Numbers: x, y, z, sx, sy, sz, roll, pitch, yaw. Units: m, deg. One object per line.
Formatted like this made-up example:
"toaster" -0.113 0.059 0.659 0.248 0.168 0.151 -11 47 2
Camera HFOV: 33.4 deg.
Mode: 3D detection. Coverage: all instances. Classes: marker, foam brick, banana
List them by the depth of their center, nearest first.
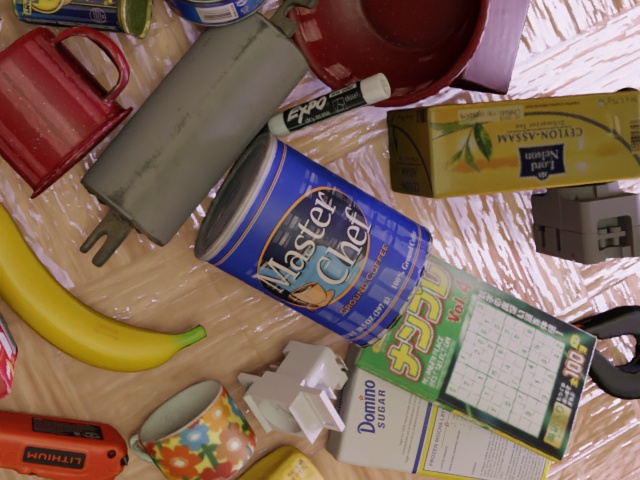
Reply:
"banana" -0.180 0.041 0.764 0.197 0.037 0.069 35 77 -16
"marker" -0.007 -0.092 0.771 0.121 0.020 0.020 -18 102 25
"foam brick" 0.116 -0.153 0.802 0.051 0.053 0.078 12 94 -38

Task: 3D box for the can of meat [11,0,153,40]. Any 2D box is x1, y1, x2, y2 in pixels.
"can of meat" -0.158 -0.192 0.722 0.084 0.057 0.102 7 94 8

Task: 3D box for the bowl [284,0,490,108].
"bowl" 0.055 -0.179 0.766 0.162 0.055 0.162 8 107 28

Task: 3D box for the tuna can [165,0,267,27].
"tuna can" -0.071 -0.190 0.718 0.086 0.033 0.086 -2 75 7

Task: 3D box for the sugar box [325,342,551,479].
"sugar box" 0.100 0.140 0.841 0.176 0.048 0.093 13 90 -12

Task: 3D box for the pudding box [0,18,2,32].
"pudding box" -0.252 -0.147 0.684 0.090 0.114 0.039 38 82 -15

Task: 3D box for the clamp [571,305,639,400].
"clamp" 0.282 0.110 0.888 0.171 0.039 0.120 8 89 -9

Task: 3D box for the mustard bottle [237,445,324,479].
"mustard bottle" 0.001 0.257 0.820 0.096 0.058 0.191 -40 104 -12

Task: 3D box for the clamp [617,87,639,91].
"clamp" 0.315 -0.040 0.856 0.209 0.036 0.164 3 64 -38

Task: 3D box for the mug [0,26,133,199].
"mug" -0.179 -0.095 0.717 0.117 0.093 0.081 -38 100 22

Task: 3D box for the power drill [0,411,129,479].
"power drill" -0.220 0.220 0.761 0.184 0.057 0.188 9 96 -19

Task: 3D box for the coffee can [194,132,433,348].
"coffee can" -0.005 0.001 0.769 0.140 0.103 0.103 30 88 -16

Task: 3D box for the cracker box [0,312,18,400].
"cracker box" -0.303 0.104 0.671 0.213 0.164 0.072 -27 100 -11
